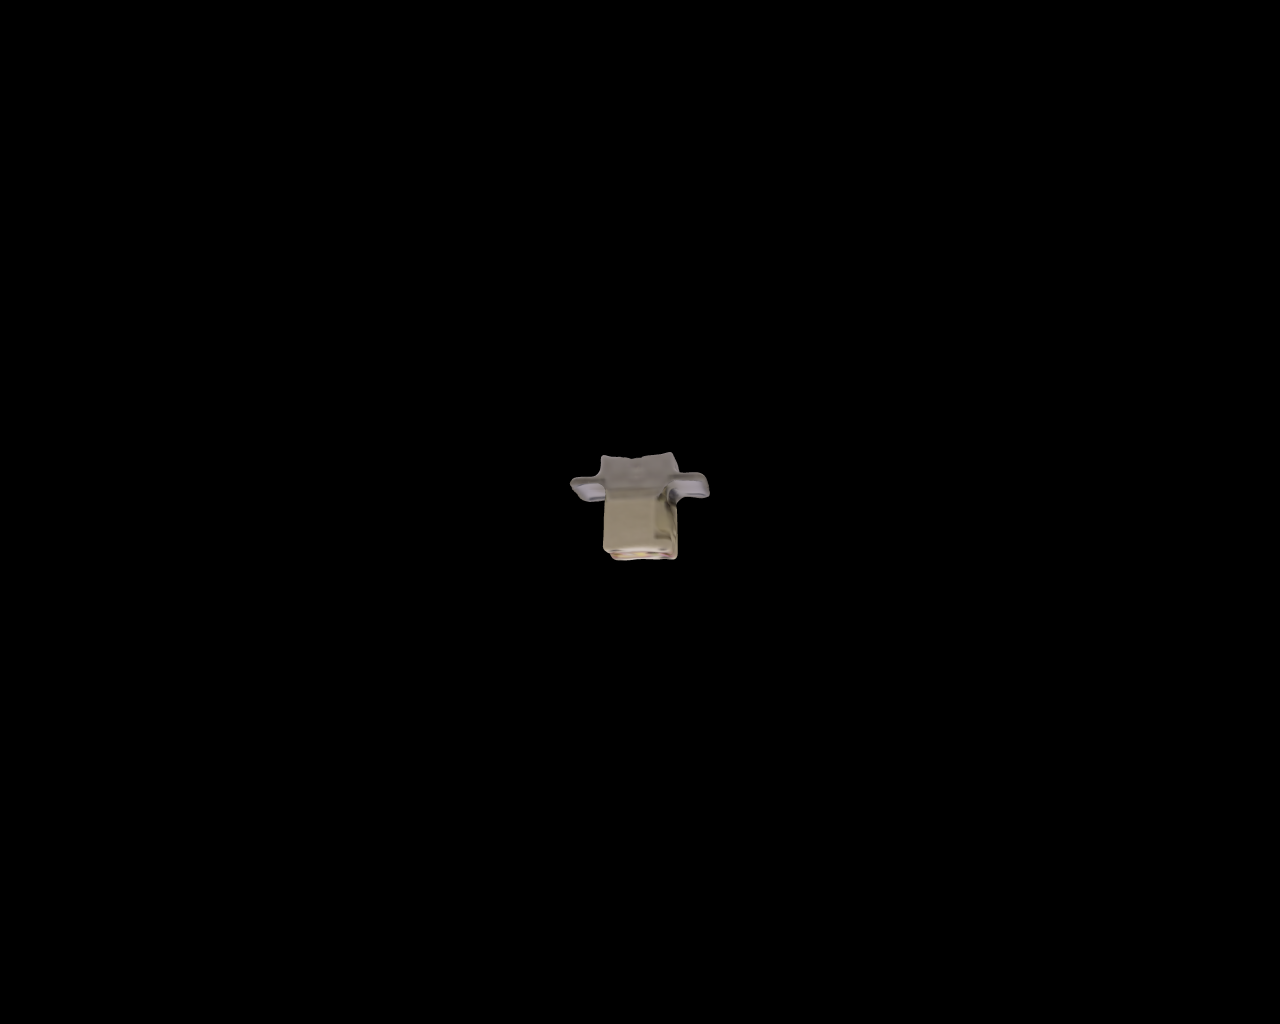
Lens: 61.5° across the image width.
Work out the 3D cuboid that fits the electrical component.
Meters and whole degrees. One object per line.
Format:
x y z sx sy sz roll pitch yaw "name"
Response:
0.001 -0.003 0.650 0.081 0.064 0.042 -3 -15 9 "electrical component"
